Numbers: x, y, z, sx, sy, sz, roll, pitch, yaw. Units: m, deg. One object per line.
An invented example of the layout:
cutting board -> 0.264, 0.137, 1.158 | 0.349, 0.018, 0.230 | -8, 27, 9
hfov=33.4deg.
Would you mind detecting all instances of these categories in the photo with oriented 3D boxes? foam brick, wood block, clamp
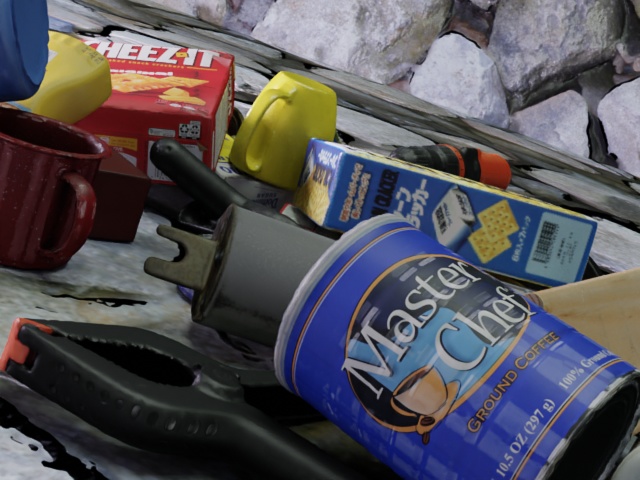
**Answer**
foam brick -> -0.169, -0.038, 0.795 | 0.051, 0.053, 0.078 | 9, 18, -38
wood block -> 0.145, 0.071, 0.626 | 0.091, 0.090, 0.205 | -18, -8, 37
clamp -> -0.056, -0.015, 0.802 | 0.172, 0.039, 0.120 | 26, -15, 26
clamp -> -0.051, 0.080, 0.532 | 0.210, 0.036, 0.164 | 21, 12, -8

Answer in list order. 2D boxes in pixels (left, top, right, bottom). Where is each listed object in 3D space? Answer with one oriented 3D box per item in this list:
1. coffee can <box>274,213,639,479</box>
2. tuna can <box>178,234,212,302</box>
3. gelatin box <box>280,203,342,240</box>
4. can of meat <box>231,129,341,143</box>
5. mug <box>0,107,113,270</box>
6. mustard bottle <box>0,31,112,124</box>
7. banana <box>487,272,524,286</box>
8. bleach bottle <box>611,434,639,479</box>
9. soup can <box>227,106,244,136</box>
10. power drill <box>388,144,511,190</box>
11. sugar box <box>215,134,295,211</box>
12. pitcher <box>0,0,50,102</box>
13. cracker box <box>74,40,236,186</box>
coffee can -> 0.063, 0.066, 0.492 | 0.140, 0.103, 0.102 | 34, 19, 29
tuna can -> -0.054, 0.028, 0.734 | 0.086, 0.034, 0.086 | 19, 14, -5
gelatin box -> -0.006, 0.001, 0.914 | 0.073, 0.030, 0.089 | 21, 14, 2
can of meat -> -0.034, -0.101, 1.113 | 0.057, 0.084, 0.102 | 59, -10, -26
mug -> -0.181, -0.028, 0.678 | 0.117, 0.081, 0.093 | 29, 17, 36
mustard bottle -> -0.238, -0.085, 0.766 | 0.096, 0.058, 0.191 | 17, 41, 17
banana -> 0.118, 0.040, 0.922 | 0.197, 0.037, 0.069 | 17, 26, -8
bleach bottle -> 0.231, 0.137, 0.647 | 0.103, 0.068, 0.250 | 23, 12, 15
soup can -> -0.137, -0.131, 1.167 | 0.068, 0.068, 0.102 | 6, 19, -42
power drill -> 0.079, -0.069, 1.113 | 0.188, 0.057, 0.184 | 3, 0, 42
sugar box -> -0.095, -0.066, 1.019 | 0.093, 0.048, 0.176 | 10, 16, -37
pitcher -> -0.307, -0.148, 0.682 | 0.243, 0.145, 0.149 | -2, 3, 0
cracker box -> -0.166, -0.120, 0.958 | 0.164, 0.072, 0.213 | 6, 24, -1
